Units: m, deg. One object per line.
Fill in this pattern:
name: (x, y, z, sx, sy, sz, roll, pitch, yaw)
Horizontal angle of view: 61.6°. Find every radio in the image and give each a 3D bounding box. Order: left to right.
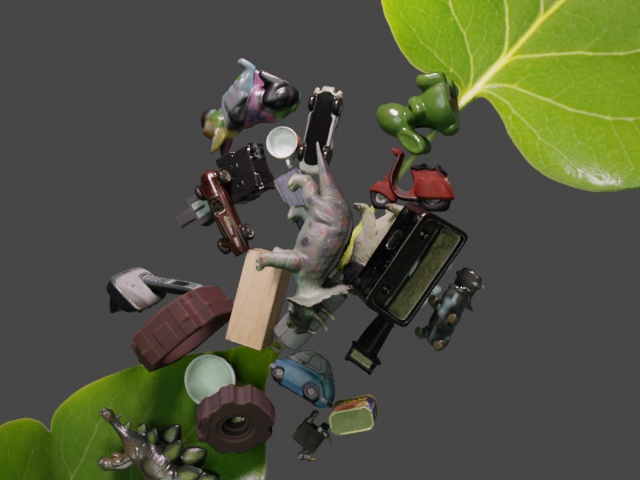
radio: (0.176, 0.047, 1.073, 0.131, 0.073, 0.229, 30, 96, -31)

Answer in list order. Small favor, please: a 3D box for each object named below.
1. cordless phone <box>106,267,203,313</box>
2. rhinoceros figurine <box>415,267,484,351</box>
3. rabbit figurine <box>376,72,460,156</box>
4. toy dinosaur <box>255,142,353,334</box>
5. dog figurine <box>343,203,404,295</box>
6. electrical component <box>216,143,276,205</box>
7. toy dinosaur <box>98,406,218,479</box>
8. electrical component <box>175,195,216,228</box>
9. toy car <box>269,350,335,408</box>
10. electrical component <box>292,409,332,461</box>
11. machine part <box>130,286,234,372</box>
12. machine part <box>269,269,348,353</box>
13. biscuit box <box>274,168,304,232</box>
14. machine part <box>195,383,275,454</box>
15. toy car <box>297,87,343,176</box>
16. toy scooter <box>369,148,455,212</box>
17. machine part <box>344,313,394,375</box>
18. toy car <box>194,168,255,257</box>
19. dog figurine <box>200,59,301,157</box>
cordless phone: (-0.374, 0.120, 1.229, 0.184, 0.146, 0.088, 4, 99, 12)
rhinoceros figurine: (0.277, 0.147, 1.127, 0.073, 0.112, 0.190, 37, 111, 36)
rabbit figurine: (0.209, -0.261, 1.155, 0.170, 0.121, 0.159, -11, 95, 28)
toy dinosaur: (0.000, -0.007, 1.094, 0.192, 0.131, 0.404, 18, 81, 12)
dog figurine: (0.138, 0.026, 1.135, 0.173, 0.121, 0.190, 1, 82, 26)
electrical component: (-0.177, -0.143, 1.219, 0.134, 0.058, 0.115, -23, 81, 33)
toy dinosaur: (-0.351, 0.565, 1.248, 0.198, 0.105, 0.471, -39, 88, 5)
electrical component: (-0.277, -0.069, 1.261, 0.119, 0.047, 0.075, -36, 83, 9)
toy car: (-0.026, 0.299, 1.194, 0.162, 0.109, 0.103, 26, 71, 21)
electrical component: (-0.018, 0.446, 1.212, 0.078, 0.045, 0.102, 43, 97, 7)
machine part: (-0.300, 0.190, 1.187, 0.201, 0.201, 0.087, -41, 79, 8)
machine part: (-0.021, 0.163, 1.198, 0.079, 0.079, 0.243, 42, 97, 8)
biscuit box: (-0.027, -0.057, 1.208, 0.063, 0.059, 0.202, -28, 84, 8)
machine part: (-0.188, 0.402, 1.199, 0.179, 0.056, 0.179, -5, 119, -8)
toy car: (0.001, -0.244, 1.207, 0.074, 0.056, 0.201, 13, 91, 17)
toy scooter: (0.200, -0.130, 1.160, 0.184, 0.075, 0.135, 5, 90, 16)
machine part: (0.117, 0.225, 1.192, 0.084, 0.039, 0.138, 30, 97, 18)
toy car: (-0.214, -0.061, 1.185, 0.089, 0.053, 0.202, -27, 79, 24)
dog figurine: (-0.166, -0.277, 1.215, 0.192, 0.108, 0.219, 30, 99, 7)
